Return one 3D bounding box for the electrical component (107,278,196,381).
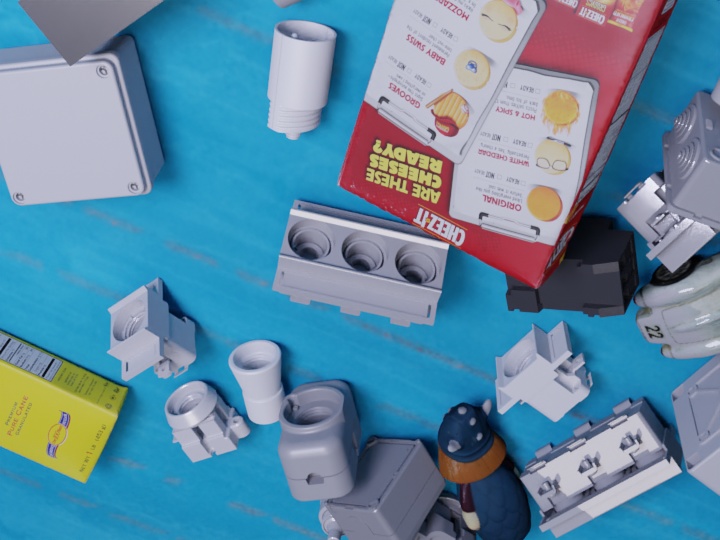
[{"bbox_3d":[-0.167,0.053,0.872,0.042,0.081,0.064,-30,136,22],"label":"electrical component"}]

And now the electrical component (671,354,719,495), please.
[{"bbox_3d":[0.303,0.108,0.832,0.056,0.108,0.108,36,118,-12],"label":"electrical component"}]

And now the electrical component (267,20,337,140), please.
[{"bbox_3d":[-0.043,-0.131,0.765,0.043,0.043,0.081,10,121,0],"label":"electrical component"}]

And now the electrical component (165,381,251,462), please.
[{"bbox_3d":[-0.137,0.129,0.927,0.066,0.048,0.055,-19,124,16],"label":"electrical component"}]

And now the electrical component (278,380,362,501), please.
[{"bbox_3d":[-0.033,0.136,0.891,0.054,0.095,0.059,-8,119,10],"label":"electrical component"}]

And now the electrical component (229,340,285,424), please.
[{"bbox_3d":[-0.083,0.097,0.906,0.044,0.044,0.065,-4,125,8],"label":"electrical component"}]

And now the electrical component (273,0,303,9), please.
[{"bbox_3d":[-0.032,-0.206,0.721,0.078,0.040,0.040,-20,116,17],"label":"electrical component"}]

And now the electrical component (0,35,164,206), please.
[{"bbox_3d":[-0.211,-0.109,0.788,0.109,0.056,0.108,-4,120,8],"label":"electrical component"}]

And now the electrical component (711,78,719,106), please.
[{"bbox_3d":[0.290,-0.120,0.707,0.054,0.095,0.059,-12,132,-41],"label":"electrical component"}]

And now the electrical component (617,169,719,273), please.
[{"bbox_3d":[0.223,-0.038,0.775,0.063,0.081,0.042,47,116,12],"label":"electrical component"}]

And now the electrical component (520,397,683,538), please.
[{"bbox_3d":[0.200,0.163,0.899,0.121,0.079,0.063,-35,89,23],"label":"electrical component"}]

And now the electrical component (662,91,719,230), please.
[{"bbox_3d":[0.260,-0.070,0.738,0.100,0.099,0.048,19,134,-5],"label":"electrical component"}]

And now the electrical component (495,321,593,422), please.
[{"bbox_3d":[0.149,0.086,0.873,0.064,0.042,0.081,36,118,-16],"label":"electrical component"}]

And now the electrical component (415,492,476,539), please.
[{"bbox_3d":[0.073,0.236,0.961,0.078,0.057,0.058,32,118,-13],"label":"electrical component"}]

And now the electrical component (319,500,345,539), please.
[{"bbox_3d":[-0.020,0.221,0.959,0.035,0.061,0.035,3,121,4],"label":"electrical component"}]

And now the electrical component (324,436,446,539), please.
[{"bbox_3d":[0.028,0.188,0.921,0.062,0.096,0.061,-6,125,44],"label":"electrical component"}]

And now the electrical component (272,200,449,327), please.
[{"bbox_3d":[0.000,0.000,0.822,0.121,0.078,0.063,13,149,-2],"label":"electrical component"}]
